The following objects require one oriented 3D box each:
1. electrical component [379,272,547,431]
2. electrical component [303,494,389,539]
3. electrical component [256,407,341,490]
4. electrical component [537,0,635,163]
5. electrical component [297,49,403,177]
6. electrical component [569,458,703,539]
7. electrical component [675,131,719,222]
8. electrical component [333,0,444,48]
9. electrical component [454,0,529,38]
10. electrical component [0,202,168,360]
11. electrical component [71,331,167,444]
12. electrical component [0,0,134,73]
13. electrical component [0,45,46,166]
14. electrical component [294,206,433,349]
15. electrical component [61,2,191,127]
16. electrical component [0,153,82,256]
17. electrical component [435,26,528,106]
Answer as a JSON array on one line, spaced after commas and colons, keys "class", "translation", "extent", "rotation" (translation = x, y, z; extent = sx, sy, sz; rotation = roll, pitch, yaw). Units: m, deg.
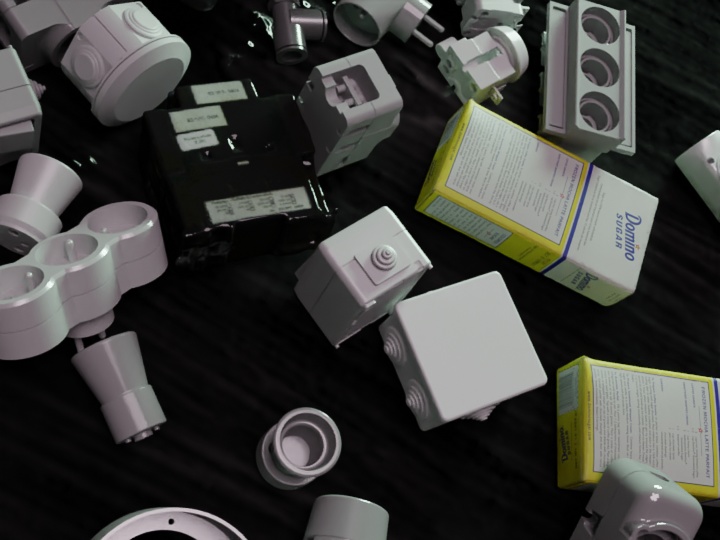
[{"class": "electrical component", "translation": [0.071, 0.059, 0.765], "extent": [0.100, 0.048, 0.099], "rotation": [-17, 76, -24]}, {"class": "electrical component", "translation": [-0.010, 0.175, 0.689], "extent": [0.055, 0.055, 0.047], "rotation": [19, 61, -12]}, {"class": "electrical component", "translation": [-0.041, 0.117, 0.699], "extent": [0.045, 0.055, 0.045], "rotation": [7, 67, -17]}, {"class": "electrical component", "translation": [0.182, -0.150, 0.878], "extent": [0.079, 0.063, 0.121], "rotation": [13, 66, -14]}, {"class": "electrical component", "translation": [-0.010, -0.114, 0.781], "extent": [0.056, 0.089, 0.050], "rotation": [-24, 79, -26]}, {"class": "electrical component", "translation": [0.184, 0.184, 0.725], "extent": [0.054, 0.059, 0.095], "rotation": [23, 97, -18]}, {"class": "electrical component", "translation": [0.319, -0.082, 0.910], "extent": [0.079, 0.044, 0.077], "rotation": [-31, 82, -26]}, {"class": "electrical component", "translation": [0.031, -0.208, 0.859], "extent": [0.079, 0.043, 0.077], "rotation": [36, 62, -3]}, {"class": "electrical component", "translation": [0.106, -0.226, 0.892], "extent": [0.081, 0.042, 0.063], "rotation": [2, 65, -18]}, {"class": "electrical component", "translation": [-0.179, 0.018, 0.687], "extent": [0.052, 0.073, 0.138], "rotation": [17, 38, 32]}, {"class": "electrical component", "translation": [-0.151, 0.077, 0.685], "extent": [0.044, 0.044, 0.065], "rotation": [-22, 83, -25]}, {"class": "electrical component", "translation": [-0.210, -0.182, 0.760], "extent": [0.089, 0.050, 0.055], "rotation": [-32, 82, -27]}, {"class": "electrical component", "translation": [-0.250, -0.099, 0.707], "extent": [0.096, 0.061, 0.061], "rotation": [-21, 78, -25]}, {"class": "electrical component", "translation": [0.000, 0.000, 0.736], "extent": [0.062, 0.096, 0.061], "rotation": [-31, 78, -27]}, {"class": "electrical component", "translation": [-0.162, -0.142, 0.746], "extent": [0.080, 0.080, 0.051], "rotation": [-38, 80, -27]}, {"class": "electrical component", "translation": [-0.214, -0.042, 0.707], "extent": [0.045, 0.045, 0.055], "rotation": [24, 64, -9]}, {"class": "electrical component", "translation": [0.102, -0.166, 0.867], "extent": [0.055, 0.048, 0.066], "rotation": [-31, 81, -19]}]
